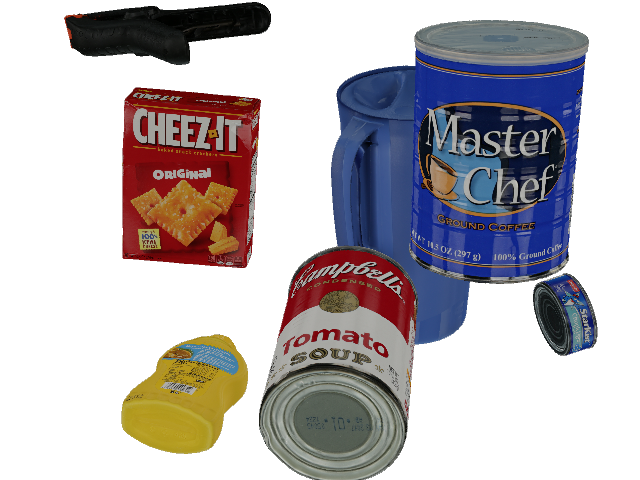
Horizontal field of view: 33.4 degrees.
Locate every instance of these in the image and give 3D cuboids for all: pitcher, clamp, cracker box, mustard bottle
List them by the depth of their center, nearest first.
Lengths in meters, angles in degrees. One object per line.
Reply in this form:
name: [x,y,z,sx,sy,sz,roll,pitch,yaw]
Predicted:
clamp: [-0.127,-0.168,0.847,0.172,0.039,0.120,15,25,37]
pitcher: [0.077,-0.026,0.974,0.149,0.243,0.145,-5,28,-6]
mustard bottle: [-0.128,0.147,1.108,0.096,0.058,0.191,9,22,10]
cracker box: [-0.166,-0.077,1.356,0.164,0.214,0.072,5,22,2]

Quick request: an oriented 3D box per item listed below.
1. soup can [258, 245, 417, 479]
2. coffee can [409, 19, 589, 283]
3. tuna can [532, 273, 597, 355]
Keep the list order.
soup can: [0.010,0.057,0.510,0.068,0.068,0.102,0,30,8]
coffee can: [0.108,-0.058,0.661,0.103,0.140,0.103,0,22,0]
tuna can: [0.265,0.081,1.160,0.033,0.086,0.086,-17,3,-10]
